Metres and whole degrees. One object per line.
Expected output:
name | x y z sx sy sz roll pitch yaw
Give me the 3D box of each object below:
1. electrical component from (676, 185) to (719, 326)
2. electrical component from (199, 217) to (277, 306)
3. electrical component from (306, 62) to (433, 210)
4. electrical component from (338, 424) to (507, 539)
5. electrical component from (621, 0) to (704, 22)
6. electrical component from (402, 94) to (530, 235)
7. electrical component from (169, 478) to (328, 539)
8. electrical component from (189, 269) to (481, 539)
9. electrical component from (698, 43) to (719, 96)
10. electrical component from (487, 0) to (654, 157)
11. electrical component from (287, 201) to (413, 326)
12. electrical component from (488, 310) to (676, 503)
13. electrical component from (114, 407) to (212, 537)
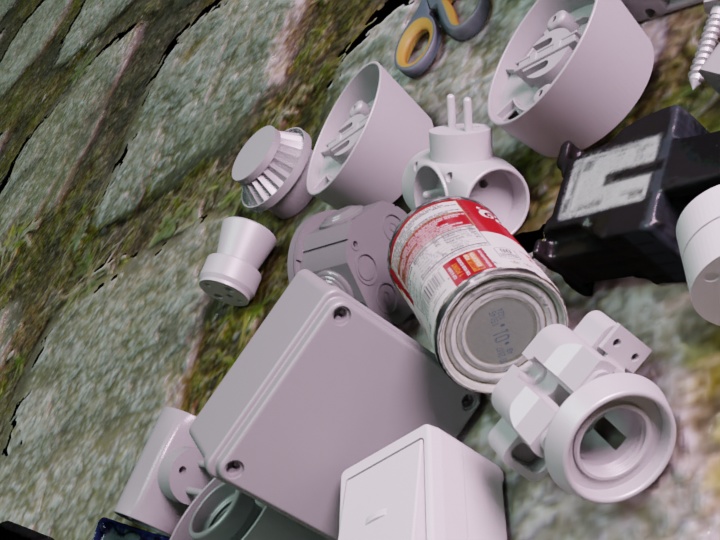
electrical component | 0.189 -0.014 0.406 0.138 0.052 0.073 -33 36 32
electrical component | -0.094 -0.006 0.821 0.045 0.045 0.055 -12 51 51
electrical component | 0.002 -0.087 0.744 0.099 0.064 0.099 -36 34 30
electrical component | 0.026 0.118 0.499 0.062 0.061 0.096 -35 35 31
electrical component | 0.163 -0.184 0.619 0.095 0.054 0.059 -6 55 53
electrical component | 0.059 -0.063 0.630 0.077 0.044 0.079 -151 53 -61
electrical component | -0.062 0.155 0.613 0.099 0.064 0.099 -37 21 17
electrical component | -0.012 0.074 0.554 0.108 0.109 0.056 -55 27 0
electrical component | 0.198 -0.081 0.464 0.055 0.050 0.089 -53 29 2
electrical component | 0.114 -0.116 0.608 0.099 0.064 0.099 -36 34 30
electrical component | 0.000 0.000 0.643 0.051 0.080 0.080 -15 48 42
electrical component | 0.097 0.062 0.458 0.078 0.058 0.057 -51 26 5
electrical component | -0.119 0.135 0.713 0.079 0.043 0.077 -6 55 53
